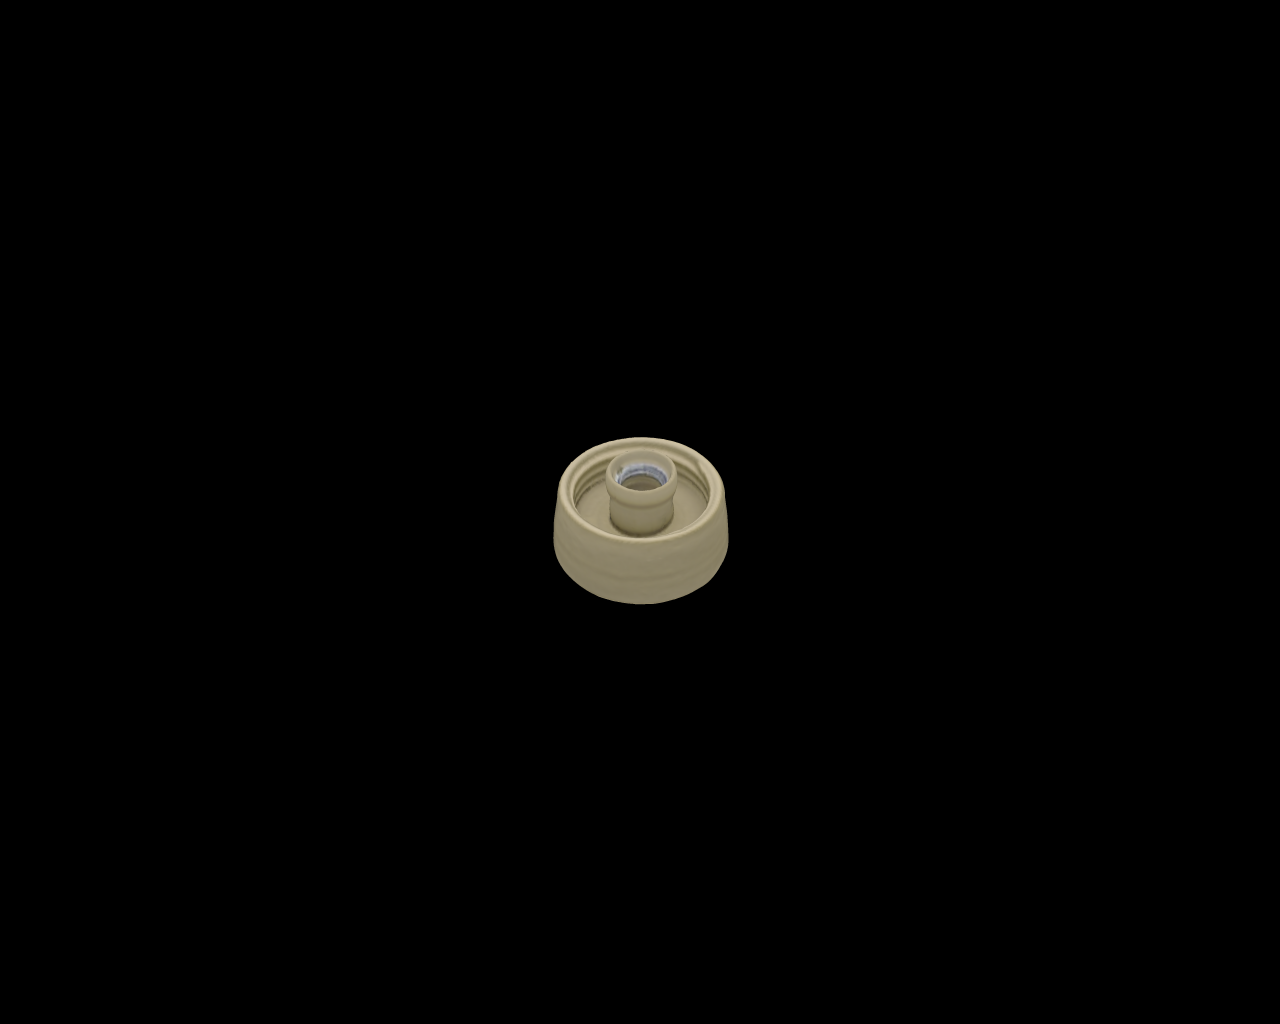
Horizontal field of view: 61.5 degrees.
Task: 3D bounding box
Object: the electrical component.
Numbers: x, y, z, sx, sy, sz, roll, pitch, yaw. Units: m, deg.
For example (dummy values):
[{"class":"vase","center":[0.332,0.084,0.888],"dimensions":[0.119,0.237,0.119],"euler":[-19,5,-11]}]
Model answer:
[{"class":"electrical component","center":[0.001,-0.003,0.650],"dimensions":[0.108,0.060,0.108],"euler":[0,41,0]}]
